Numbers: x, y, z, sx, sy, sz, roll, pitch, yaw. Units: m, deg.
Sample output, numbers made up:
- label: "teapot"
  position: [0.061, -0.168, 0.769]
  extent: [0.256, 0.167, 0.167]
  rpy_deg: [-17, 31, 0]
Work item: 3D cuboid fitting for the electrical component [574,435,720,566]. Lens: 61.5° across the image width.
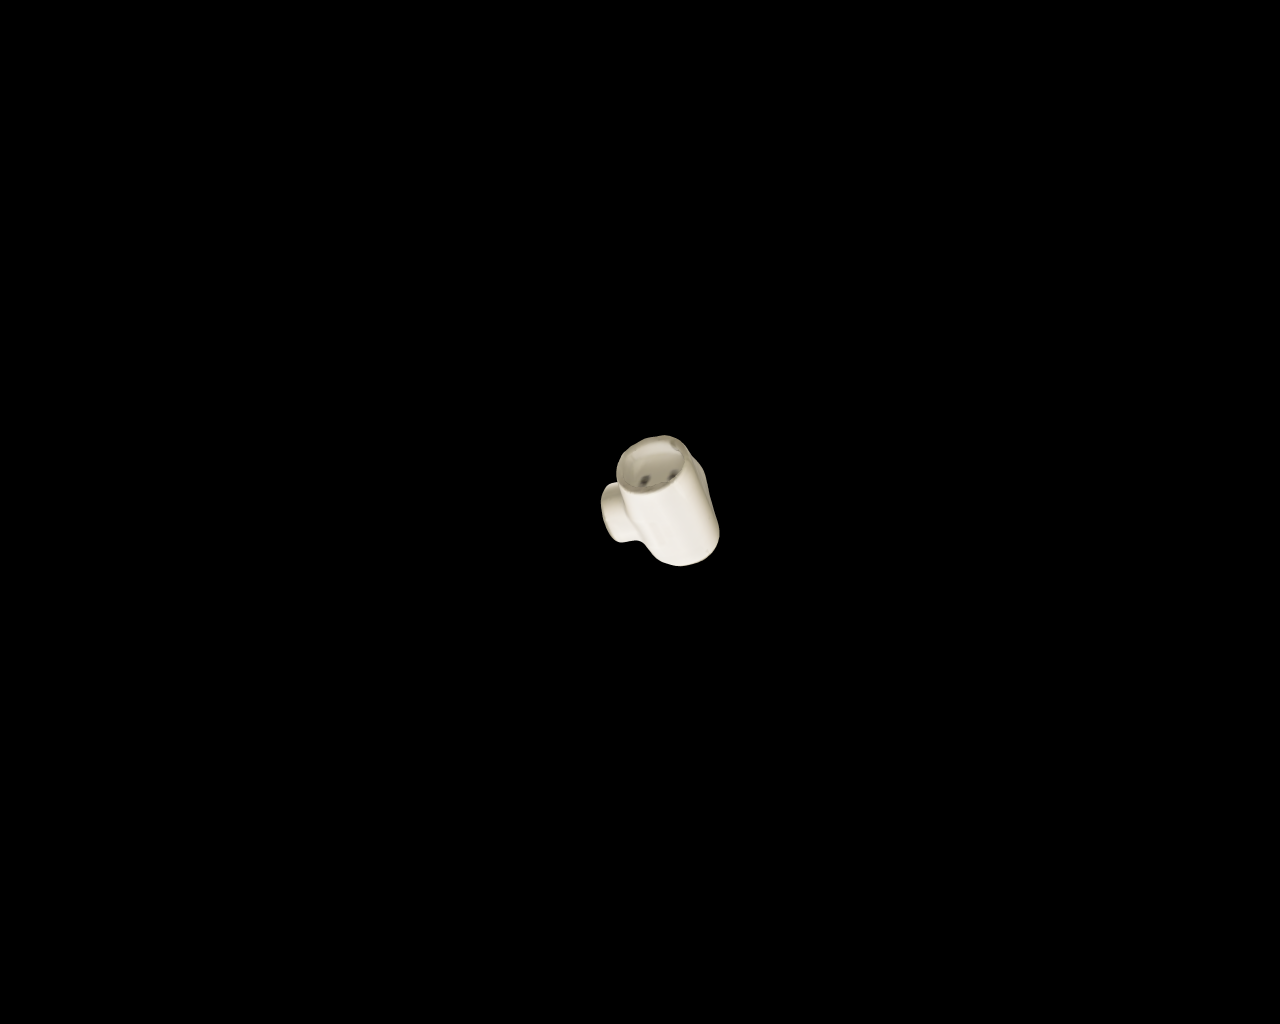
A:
- label: "electrical component"
  position: [0.001, -0.003, 0.650]
  extent: [0.079, 0.043, 0.077]
  rpy_deg: [-11, -39, 14]
